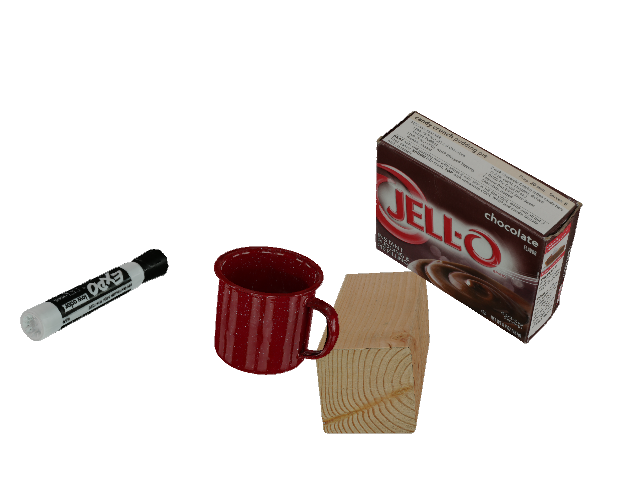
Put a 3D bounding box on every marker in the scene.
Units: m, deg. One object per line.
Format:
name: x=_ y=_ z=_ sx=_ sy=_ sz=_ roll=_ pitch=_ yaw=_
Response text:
marker: x=-0.134 y=0.030 z=0.652 sx=0.020 sy=0.020 sz=0.120 roll=0 pitch=18 yaw=31

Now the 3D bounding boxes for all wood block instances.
wood block: x=0.059 y=0.108 z=1.086 sx=0.091 sy=0.090 sz=0.206 roll=-2 pitch=18 yaw=10

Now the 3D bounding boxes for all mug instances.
mug: x=-0.037 y=0.064 z=0.908 sx=0.117 sy=0.081 sz=0.093 roll=17 pitch=26 yaw=21

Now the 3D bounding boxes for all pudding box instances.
pudding box: x=0.082 y=-0.008 z=0.588 sx=0.114 sy=0.090 sz=0.039 roll=31 pitch=58 yaw=26
